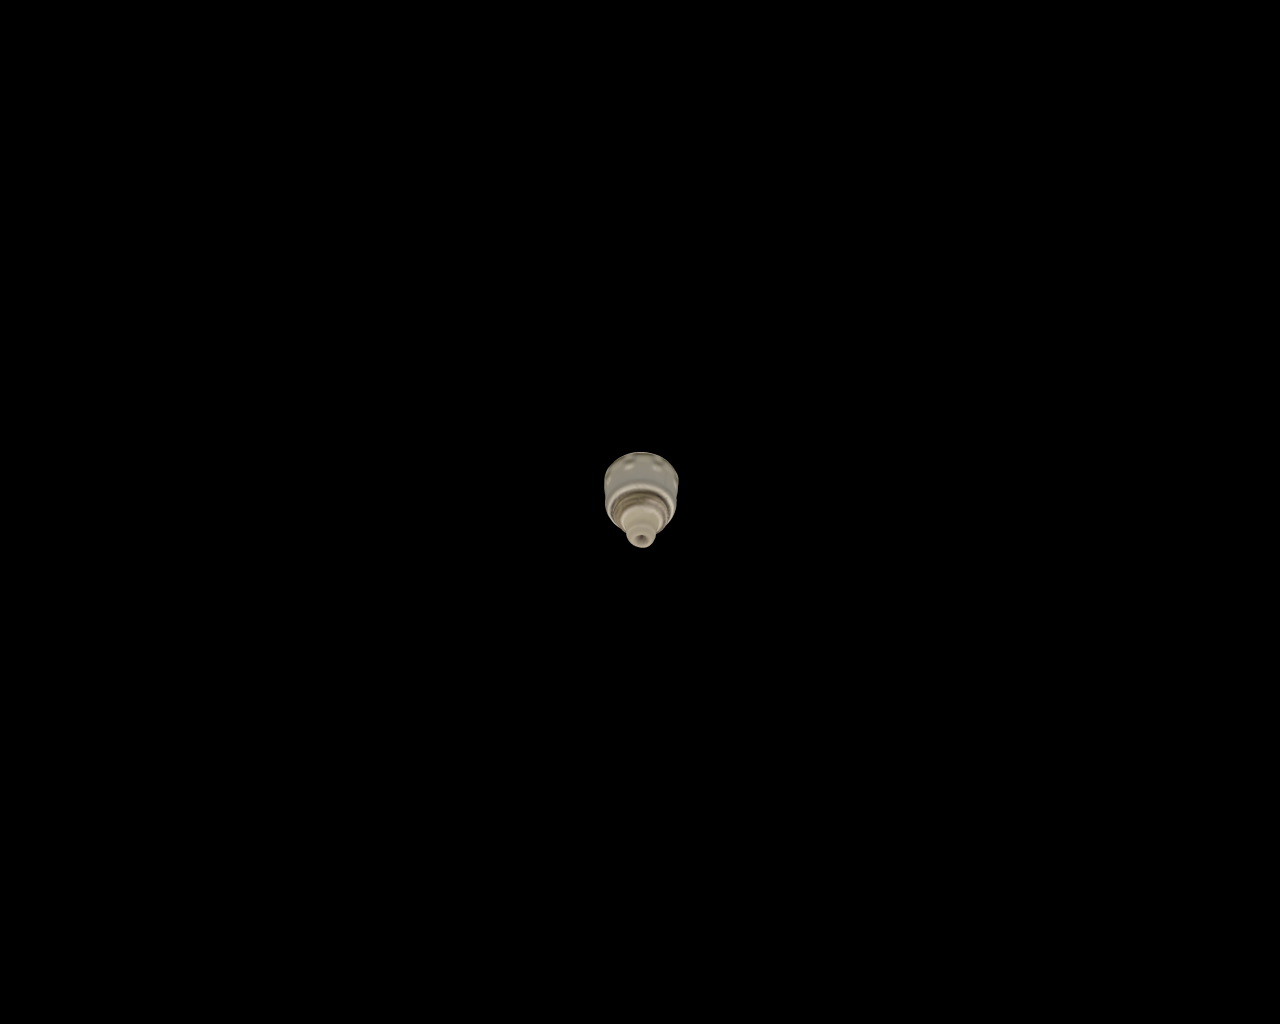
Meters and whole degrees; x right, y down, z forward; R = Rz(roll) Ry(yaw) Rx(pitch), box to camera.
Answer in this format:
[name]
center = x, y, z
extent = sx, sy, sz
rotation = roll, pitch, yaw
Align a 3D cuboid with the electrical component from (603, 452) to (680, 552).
[electrical component]
center = 0.001, -0.003, 0.650
extent = 0.048, 0.048, 0.062
rotation = 0, 40, 0
